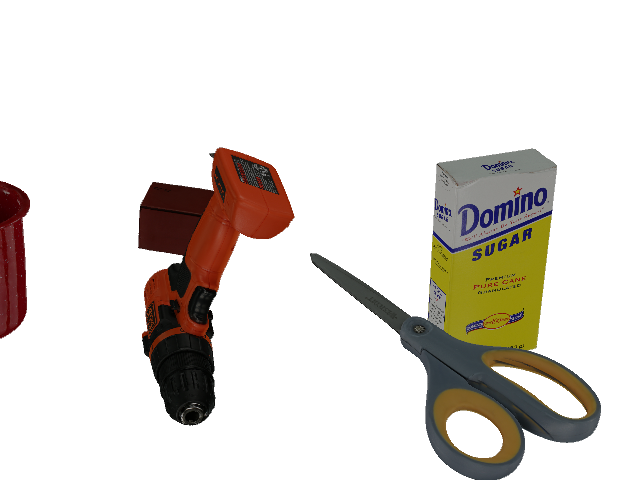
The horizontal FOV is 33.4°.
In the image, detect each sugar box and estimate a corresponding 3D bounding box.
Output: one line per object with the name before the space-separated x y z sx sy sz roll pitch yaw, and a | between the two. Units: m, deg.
sugar box | 0.142 0.016 0.895 0.093 0.176 0.048 -10 32 -17

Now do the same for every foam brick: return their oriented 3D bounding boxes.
foam brick | -0.140 -0.021 1.079 0.078 0.051 0.053 9 32 3

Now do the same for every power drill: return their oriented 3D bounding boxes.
power drill | -0.089 0.033 0.868 0.057 0.188 0.184 18 25 -27

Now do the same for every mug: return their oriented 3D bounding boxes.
mug | -0.236 0.018 0.660 0.117 0.081 0.093 -17 32 -37

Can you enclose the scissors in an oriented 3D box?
scissors | 0.049 0.065 0.572 0.202 0.016 0.096 22 44 30
